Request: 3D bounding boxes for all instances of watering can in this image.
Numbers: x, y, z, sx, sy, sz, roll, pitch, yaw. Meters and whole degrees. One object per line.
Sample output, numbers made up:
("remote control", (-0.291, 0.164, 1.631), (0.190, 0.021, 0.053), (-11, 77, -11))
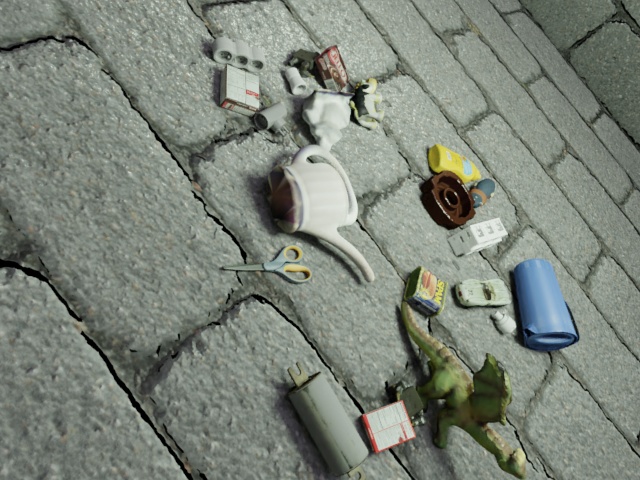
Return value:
("watering can", (0.004, -0.058, 1.160), (0.225, 0.102, 0.351), (-7, 73, -37))

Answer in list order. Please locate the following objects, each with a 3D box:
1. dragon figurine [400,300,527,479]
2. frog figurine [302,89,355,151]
("dragon figurine", (0.306, 0.295, 1.075), (0.123, 0.239, 0.415), (-12, 73, -35))
("frog figurine", (0.017, -0.306, 1.340), (0.138, 0.123, 0.158), (-3, 102, -46))
